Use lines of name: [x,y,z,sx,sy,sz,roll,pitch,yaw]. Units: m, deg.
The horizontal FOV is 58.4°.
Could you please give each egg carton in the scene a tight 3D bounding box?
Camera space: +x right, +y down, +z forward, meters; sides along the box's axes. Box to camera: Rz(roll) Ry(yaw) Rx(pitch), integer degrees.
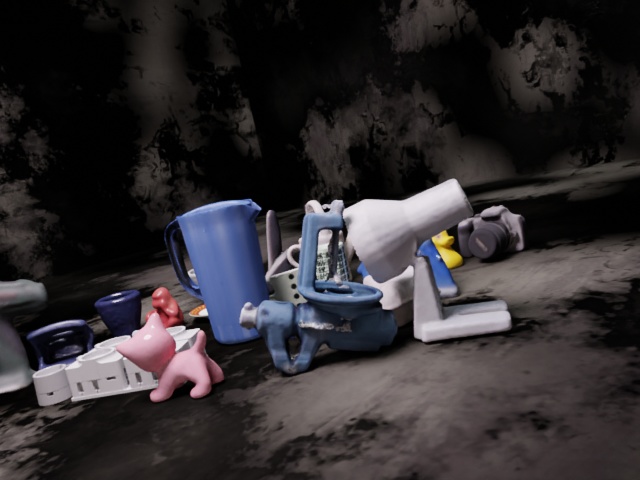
egg carton: [0.130,0.090,0.945,0.107,0.069,0.150,-14,8,-9]

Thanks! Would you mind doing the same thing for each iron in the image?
iron: [0.166,0.025,1.088,0.119,0.141,0.257,-16,9,-25]

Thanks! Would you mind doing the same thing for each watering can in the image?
watering can: [0.011,0.004,1.279,0.173,0.194,0.100,-18,10,-36]

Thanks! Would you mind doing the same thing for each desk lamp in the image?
desk lamp: [0.150,0.029,0.817,0.203,0.213,0.118,-10,8,14]

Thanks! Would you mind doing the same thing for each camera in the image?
camera: [0.352,-0.013,1.220,0.142,0.101,0.137,-6,10,38]

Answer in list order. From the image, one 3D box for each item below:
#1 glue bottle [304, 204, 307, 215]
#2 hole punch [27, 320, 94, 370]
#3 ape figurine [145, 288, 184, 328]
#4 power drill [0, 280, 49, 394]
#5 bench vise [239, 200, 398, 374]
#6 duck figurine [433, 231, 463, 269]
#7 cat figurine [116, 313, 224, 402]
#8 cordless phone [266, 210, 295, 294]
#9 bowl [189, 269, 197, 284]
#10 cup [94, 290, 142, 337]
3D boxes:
glue bottle: [-0.016,-0.010,1.500,0.078,0.173,0.037,-15,9,-20]
hole punch: [-0.486,0.194,1.081,0.109,0.091,0.101,-15,8,-16]
ape figurine: [-0.320,0.143,1.178,0.077,0.092,0.076,-5,11,42]
power drill: [-0.584,0.167,0.993,0.230,0.208,0.075,-17,9,-29]
bench vise: [-0.009,0.065,0.787,0.208,0.220,0.121,-15,9,-20]
duck figurine: [0.254,0.015,1.226,0.078,0.086,0.104,-16,9,-27]
cat figurine: [-0.211,0.160,0.802,0.127,0.118,0.067,-10,8,13]
cordless phone: [-0.109,0.026,1.341,0.094,0.185,0.147,-13,8,-2]
bowl: [-0.247,0.098,1.451,0.167,0.075,0.167,-12,8,2]
cup: [-0.408,0.158,1.197,0.091,0.095,0.118,-12,8,1]
